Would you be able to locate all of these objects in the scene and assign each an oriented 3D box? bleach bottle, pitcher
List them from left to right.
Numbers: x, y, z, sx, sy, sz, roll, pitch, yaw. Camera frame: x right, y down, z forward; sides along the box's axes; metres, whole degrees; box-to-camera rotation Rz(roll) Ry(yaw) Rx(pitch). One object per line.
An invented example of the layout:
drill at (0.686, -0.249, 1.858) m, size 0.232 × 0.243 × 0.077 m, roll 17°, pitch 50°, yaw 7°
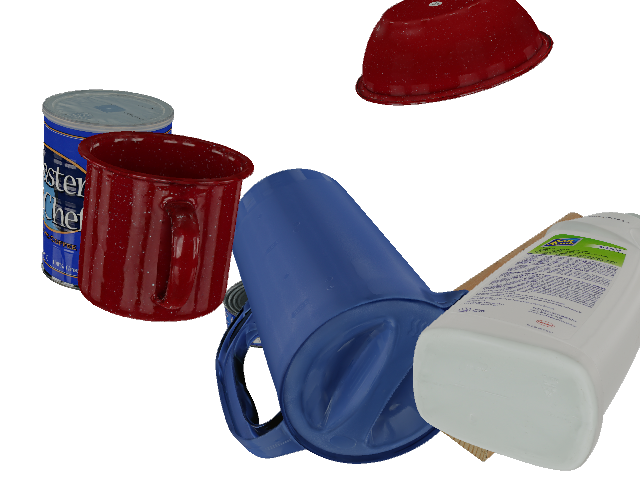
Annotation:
pitcher at (-0.002, 0.047, 0.792) m, size 0.149 × 0.145 × 0.243 m, roll 3°, pitch 26°, yaw -19°
bleach bottle at (0.152, 0.037, 0.623) m, size 0.103 × 0.068 × 0.250 m, roll 13°, pitch 26°, yaw 30°

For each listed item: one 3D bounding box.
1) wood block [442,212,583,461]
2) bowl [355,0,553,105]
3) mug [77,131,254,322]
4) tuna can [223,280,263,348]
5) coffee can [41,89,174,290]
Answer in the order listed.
wood block at (0.168, 0.070, 0.852) m, size 0.205 × 0.090 × 0.091 m, roll -29°, pitch 47°, yaw -33°
bowl at (0.100, -0.164, 0.852) m, size 0.162 × 0.055 × 0.162 m, roll -14°, pitch 24°, yaw 6°
mug at (-0.083, -0.004, 0.565) m, size 0.093 × 0.081 × 0.117 m, roll 2°, pitch 20°, yaw -22°
tuna can at (-0.047, 0.066, 1.002) m, size 0.086 × 0.034 × 0.086 m, roll -4°, pitch 26°, yaw 2°
coffee can at (-0.174, -0.042, 0.869) m, size 0.103 × 0.140 × 0.103 m, roll 5°, pitch 22°, yaw -2°
